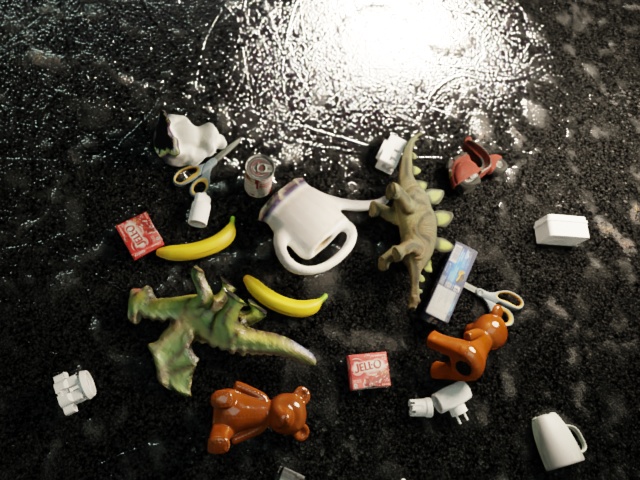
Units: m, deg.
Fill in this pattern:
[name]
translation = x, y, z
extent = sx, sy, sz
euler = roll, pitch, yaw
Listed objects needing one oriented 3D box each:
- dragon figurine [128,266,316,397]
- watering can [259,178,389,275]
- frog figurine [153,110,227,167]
[dragon figurine]
translation = -0.234, 0.212, 1.080
extent = 0.412, 0.121, 0.244
euler = 38, 83, 9
[watering can]
translation = 0.004, -0.062, 1.227
extent = 0.225, 0.102, 0.354
euler = 42, 54, 7
[frog figurine]
translation = -0.317, -0.243, 1.254
extent = 0.160, 0.120, 0.139
euler = -8, 55, -50
